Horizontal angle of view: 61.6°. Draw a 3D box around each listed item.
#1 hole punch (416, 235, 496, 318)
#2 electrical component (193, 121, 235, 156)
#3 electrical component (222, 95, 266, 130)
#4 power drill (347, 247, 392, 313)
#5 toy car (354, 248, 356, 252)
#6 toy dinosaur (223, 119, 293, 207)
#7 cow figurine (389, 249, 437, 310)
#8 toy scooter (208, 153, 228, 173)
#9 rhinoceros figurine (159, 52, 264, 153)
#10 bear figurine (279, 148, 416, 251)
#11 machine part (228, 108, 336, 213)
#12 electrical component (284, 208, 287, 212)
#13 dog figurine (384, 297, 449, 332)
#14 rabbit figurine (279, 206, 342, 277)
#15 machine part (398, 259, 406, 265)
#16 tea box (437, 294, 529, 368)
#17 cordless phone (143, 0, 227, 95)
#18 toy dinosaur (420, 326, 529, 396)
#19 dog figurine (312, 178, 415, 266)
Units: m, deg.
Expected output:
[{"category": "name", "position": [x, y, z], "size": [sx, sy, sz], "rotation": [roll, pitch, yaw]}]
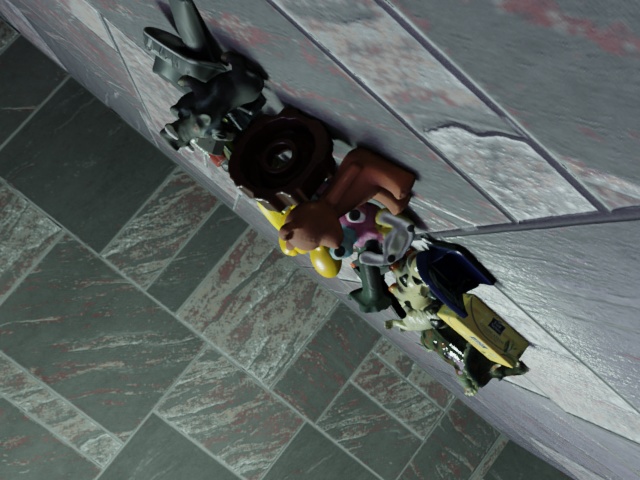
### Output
[{"category": "hole punch", "position": [0.229, 0.067, 0.961], "size": [0.142, 0.092, 0.116], "rotation": [38, 176, -19]}, {"category": "electrical component", "position": [-0.201, -0.198, 0.975], "size": [0.045, 0.078, 0.102], "rotation": [4, -150, -50]}, {"category": "electrical component", "position": [-0.135, -0.239, 0.952], "size": [0.119, 0.075, 0.047], "rotation": [28, 167, 38]}, {"category": "power drill", "position": [0.092, 0.036, 1.138], "size": [0.232, 0.086, 0.207], "rotation": [-140, 44, -59]}, {"category": "toy car", "position": [0.085, 0.008, 1.383], "size": [0.089, 0.053, 0.202], "rotation": [46, 171, -20]}, {"category": "toy dinosaur", "position": [-0.138, -0.169, 1.085], "size": [0.472, 0.105, 0.198], "rotation": [47, 176, 41]}, {"category": "cow figurine", "position": [0.207, 0.085, 1.105], "size": [0.127, 0.085, 0.194], "rotation": [45, 161, 26]}, {"category": "toy scooter", "position": [-0.242, -0.240, 1.325], "size": [0.135, 0.075, 0.184], "rotation": [47, -165, -9]}, {"category": "rhinoceros figurine", "position": [-0.176, -0.217, 0.873], "size": [0.112, 0.190, 0.073], "rotation": [56, -179, 21]}, {"category": "bear figurine", "position": [0.037, -0.043, 0.821], "size": [0.132, 0.196, 0.120], "rotation": [36, 168, 13]}, {"category": "machine part", "position": [-0.062, -0.130, 0.883], "size": [0.180, 0.179, 0.056], "rotation": [34, 172, 31]}, {"category": "electrical component", "position": [-0.066, -0.109, 1.241], "size": [0.134, 0.058, 0.115], "rotation": [20, 159, 2]}, {"category": "dog figurine", "position": [0.284, 0.189, 1.391], "size": [0.191, 0.121, 0.172], "rotation": [-1, -172, 43]}, {"category": "rabbit figurine", "position": [-0.002, -0.004, 1.163], "size": [0.173, 0.122, 0.162], "rotation": [60, 155, 28]}, {"category": "machine part", "position": [0.155, 0.035, 1.236], "size": [0.139, 0.039, 0.084], "rotation": [24, 172, 17]}, {"category": "tea box", "position": [0.348, 0.190, 1.152], "size": [0.169, 0.068, 0.098], "rotation": [41, 172, -6]}, {"category": "cordless phone", "position": [-0.241, -0.345, 0.894], "size": [0.147, 0.089, 0.184], "rotation": [37, 160, 20]}, {"category": "toy dinosaur", "position": [0.355, 0.278, 1.457], "size": [0.405, 0.131, 0.191], "rotation": [37, 160, 44]}, {"category": "dog figurine", "position": [0.057, -0.049, 1.007], "size": [0.191, 0.108, 0.219], "rotation": [10, -158, -21]}]
